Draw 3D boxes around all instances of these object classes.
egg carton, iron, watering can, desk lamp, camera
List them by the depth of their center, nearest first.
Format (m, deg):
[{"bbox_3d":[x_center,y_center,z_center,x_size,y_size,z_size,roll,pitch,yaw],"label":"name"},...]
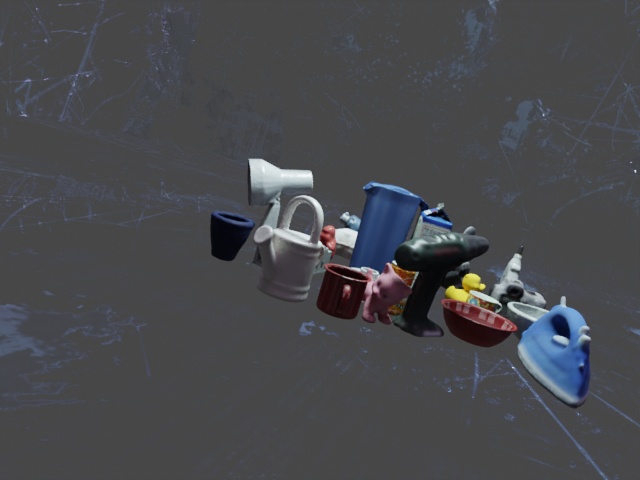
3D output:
[{"bbox_3d":[0.457,0.196,1.059,0.118,0.141,0.258,18,10,5],"label":"iron"},{"bbox_3d":[-0.051,0.011,1.078,0.100,0.194,0.173,20,10,18],"label":"watering can"},{"bbox_3d":[-0.111,-0.092,1.485,0.203,0.213,0.117,14,10,-15],"label":"desk lamp"},{"bbox_3d":[0.509,0.150,1.513,0.143,0.101,0.137,17,10,2],"label":"camera"},{"bbox_3d":[0.088,0.012,1.664,0.107,0.069,0.151,20,11,19],"label":"egg carton"}]

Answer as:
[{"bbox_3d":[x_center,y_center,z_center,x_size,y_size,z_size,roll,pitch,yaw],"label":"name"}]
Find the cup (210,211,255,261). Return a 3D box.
[{"bbox_3d":[-0.189,-0.005,1.227,0.091,0.095,0.118,22,11,29],"label":"cup"}]

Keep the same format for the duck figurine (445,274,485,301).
[{"bbox_3d":[0.374,0.127,1.461,0.105,0.086,0.077,13,11,-20],"label":"duck figurine"}]

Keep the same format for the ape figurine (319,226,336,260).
[{"bbox_3d":[0.014,0.005,1.512,0.076,0.092,0.077,9,12,-36],"label":"ape figurine"}]

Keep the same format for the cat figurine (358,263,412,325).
[{"bbox_3d":[0.118,0.098,1.107,0.067,0.118,0.127,11,11,-28],"label":"cat figurine"}]

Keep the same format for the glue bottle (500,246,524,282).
[{"bbox_3d":[0.560,0.098,1.671,0.037,0.173,0.078,17,10,3],"label":"glue bottle"}]

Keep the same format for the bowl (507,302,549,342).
[{"bbox_3d":[0.487,0.202,1.271,0.167,0.075,0.167,16,10,-3],"label":"bowl"}]

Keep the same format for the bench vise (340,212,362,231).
[{"bbox_3d":[0.176,-0.061,1.772,0.208,0.220,0.121,13,11,-22],"label":"bench vise"}]

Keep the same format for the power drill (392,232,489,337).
[{"bbox_3d":[0.225,0.080,1.116,0.230,0.208,0.075,8,13,-40],"label":"power drill"}]

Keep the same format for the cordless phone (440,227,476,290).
[{"bbox_3d":[0.382,0.047,1.622,0.094,0.185,0.148,21,11,24],"label":"cordless phone"}]
